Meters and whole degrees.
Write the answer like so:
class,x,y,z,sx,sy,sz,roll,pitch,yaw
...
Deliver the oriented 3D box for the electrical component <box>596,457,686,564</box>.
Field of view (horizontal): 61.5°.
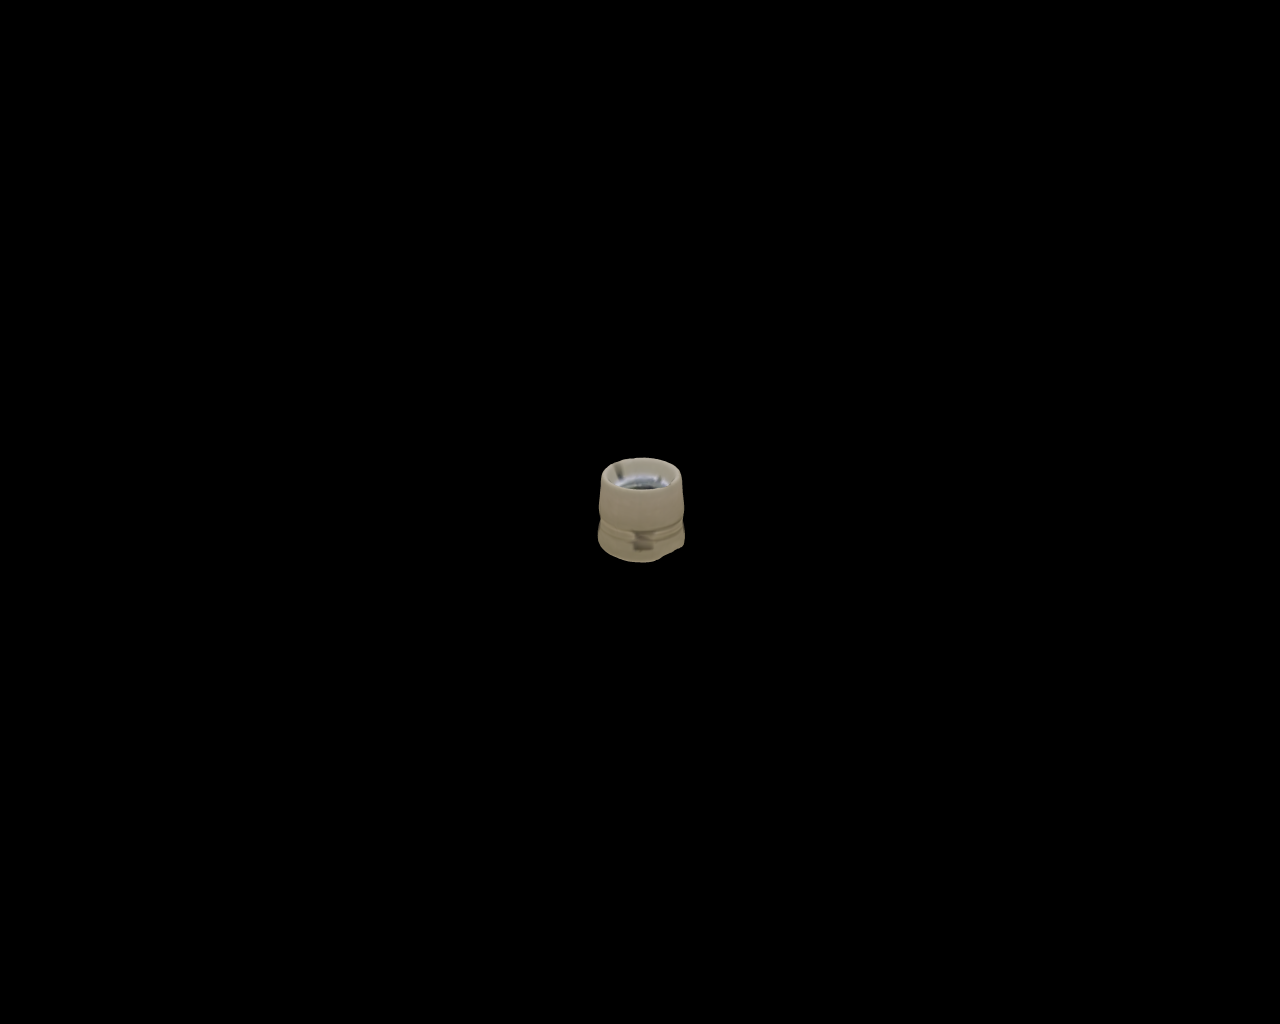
class,x,y,z,sx,sy,sz,roll,pitch,yaw
electrical component,0.001,-0.003,0.650,0.055,0.047,0.055,0,27,0
